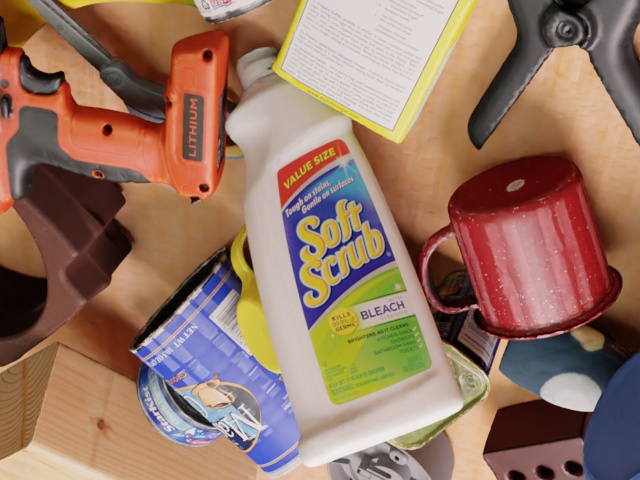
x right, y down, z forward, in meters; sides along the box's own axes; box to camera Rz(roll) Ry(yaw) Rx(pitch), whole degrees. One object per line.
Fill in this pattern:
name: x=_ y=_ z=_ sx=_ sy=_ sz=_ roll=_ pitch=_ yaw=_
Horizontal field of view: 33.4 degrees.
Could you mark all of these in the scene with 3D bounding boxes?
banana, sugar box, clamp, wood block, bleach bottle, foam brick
banana: x=-0.160 y=-0.155 z=0.695 sx=0.198 sy=0.037 sz=0.069 roll=-4 pitch=120 yaw=27
sugar box: x=0.045 y=-0.150 z=0.599 sx=0.093 sy=0.048 sz=0.176 roll=30 pitch=127 yaw=4
clamp: x=0.148 y=-0.113 z=0.581 sx=0.120 sy=0.039 sz=0.171 roll=14 pitch=127 yaw=14
wood block: x=-0.156 y=0.173 z=0.846 sx=0.090 sy=0.090 sz=0.205 roll=-28 pitch=131 yaw=37
bleach bottle: x=-0.004 y=0.001 z=0.645 sx=0.068 sy=0.102 sz=0.251 roll=120 pitch=131 yaw=-69
foam brick: x=0.163 y=0.147 z=0.751 sx=0.078 sy=0.051 sz=0.053 roll=-20 pitch=113 yaw=34

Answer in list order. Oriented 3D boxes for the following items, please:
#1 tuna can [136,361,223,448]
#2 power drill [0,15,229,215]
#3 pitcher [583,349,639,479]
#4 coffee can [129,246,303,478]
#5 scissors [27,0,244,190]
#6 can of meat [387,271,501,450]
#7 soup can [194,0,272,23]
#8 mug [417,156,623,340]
tuna can: x=-0.097 y=0.114 z=0.827 sx=0.086 sy=0.086 sz=0.034 roll=44 pitch=128 yaw=-10
power drill: x=-0.152 y=-0.097 z=0.662 sx=0.187 sy=0.057 sz=0.184 roll=4 pitch=116 yaw=3
pitcher: x=0.275 y=0.164 z=0.620 sx=0.242 sy=0.149 sz=0.145 roll=28 pitch=126 yaw=-11
coffee can: x=-0.053 y=0.089 z=0.776 sx=0.140 sy=0.102 sz=0.103 roll=44 pitch=130 yaw=-9
scissors: x=-0.113 y=-0.108 z=0.697 sx=0.096 sy=0.016 sz=0.201 roll=-12 pitch=129 yaw=23
can of meat: x=0.078 y=0.080 z=0.721 sx=0.057 sy=0.083 sz=0.102 roll=38 pitch=130 yaw=-4
soup can: x=-0.059 y=-0.184 z=0.607 sx=0.069 sy=0.068 sz=0.102 roll=-12 pitch=118 yaw=31
mug: x=0.115 y=0.006 z=0.643 sx=0.117 sy=0.093 sz=0.081 roll=-19 pitch=111 yaw=7
